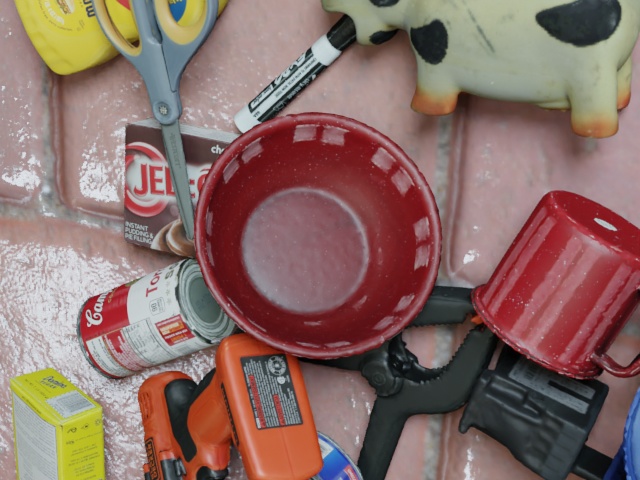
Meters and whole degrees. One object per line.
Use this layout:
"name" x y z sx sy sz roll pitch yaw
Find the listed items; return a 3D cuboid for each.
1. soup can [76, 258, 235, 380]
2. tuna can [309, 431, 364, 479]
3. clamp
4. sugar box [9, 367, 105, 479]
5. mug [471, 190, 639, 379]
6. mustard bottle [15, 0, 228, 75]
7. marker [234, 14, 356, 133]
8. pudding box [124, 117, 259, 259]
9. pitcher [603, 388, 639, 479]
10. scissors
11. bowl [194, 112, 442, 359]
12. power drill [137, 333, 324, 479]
"soup can" -0.121 0.059 0.795 0.102 0.068 0.068 -21 97 29
"tuna can" -0.008 0.179 0.770 0.086 0.033 0.086 25 132 31
"clamp" 0.050 0.100 0.744 0.210 0.036 0.164 -27 95 34
"sugar box" -0.215 0.205 0.886 0.093 0.048 0.176 25 122 46
"mug" 0.157 0.030 0.634 0.117 0.093 0.082 48 120 39
"mustard bottle" -0.117 -0.180 0.719 0.192 0.058 0.096 -12 104 28
"marker" -0.012 -0.112 0.714 0.121 0.020 0.020 -38 88 30
"pudding box" -0.086 -0.034 0.764 0.114 0.039 0.090 11 111 22
"pitcher" 0.228 0.065 0.528 0.149 0.242 0.145 9 110 23
"scissors" -0.088 -0.099 0.702 0.096 0.016 0.202 -13 109 27
"bowl" -0.005 0.001 0.698 0.162 0.162 0.055 50 162 3
"power drill" -0.069 0.158 0.747 0.188 0.057 0.184 -42 58 49
